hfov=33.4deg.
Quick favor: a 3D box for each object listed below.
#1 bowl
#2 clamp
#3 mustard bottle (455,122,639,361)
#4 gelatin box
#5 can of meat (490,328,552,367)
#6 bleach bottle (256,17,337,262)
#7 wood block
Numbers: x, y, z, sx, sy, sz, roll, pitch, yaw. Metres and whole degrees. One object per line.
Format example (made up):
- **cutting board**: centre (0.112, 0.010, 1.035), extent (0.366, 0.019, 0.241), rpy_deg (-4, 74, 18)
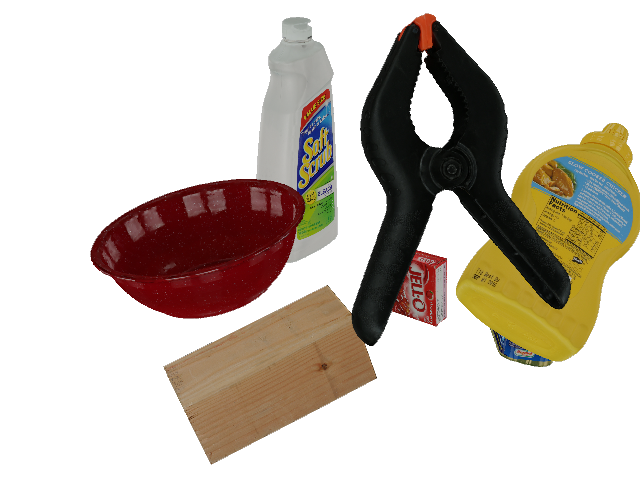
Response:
- **bowl**: centre (-0.085, 0.011, 0.794), extent (0.162, 0.055, 0.162), rpy_deg (-11, 25, 5)
- **clamp**: centre (0.056, -0.028, 0.561), extent (0.120, 0.171, 0.039), rpy_deg (-19, 1, -17)
- **mustard bottle**: centre (0.182, -0.013, 0.783), extent (0.096, 0.191, 0.058), rpy_deg (32, -24, 4)
- **gelatin box**: centre (0.123, 0.057, 1.354), extent (0.073, 0.089, 0.030), rpy_deg (17, 34, 35)
- **can of meat**: centre (0.197, 0.061, 1.012), extent (0.057, 0.084, 0.102), rpy_deg (8, 18, -1)
- **bleach bottle**: centre (-0.028, -0.109, 1.137), extent (0.068, 0.251, 0.102), rpy_deg (19, 32, 36)
- **wood block**: centre (-0.055, 0.147, 1.182), extent (0.206, 0.091, 0.090), rpy_deg (-26, 30, -10)
